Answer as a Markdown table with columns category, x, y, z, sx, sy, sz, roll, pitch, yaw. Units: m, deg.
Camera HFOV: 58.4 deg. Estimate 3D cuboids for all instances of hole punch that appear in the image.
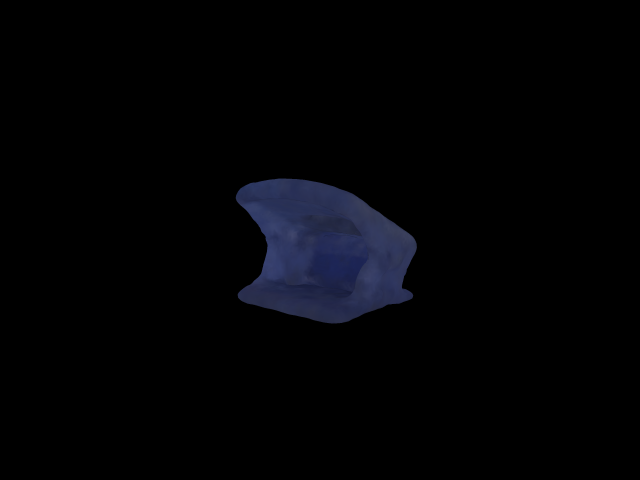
| category | x | y | z | sx | sy | sz | roll | pitch | yaw |
| --- | --- | --- | --- | --- | --- | --- | --- | --- | --- |
| hole punch | 0.004 | 0.001 | 0.400 | 0.108 | 0.091 | 0.101 | 7 | 11 | 39 |
